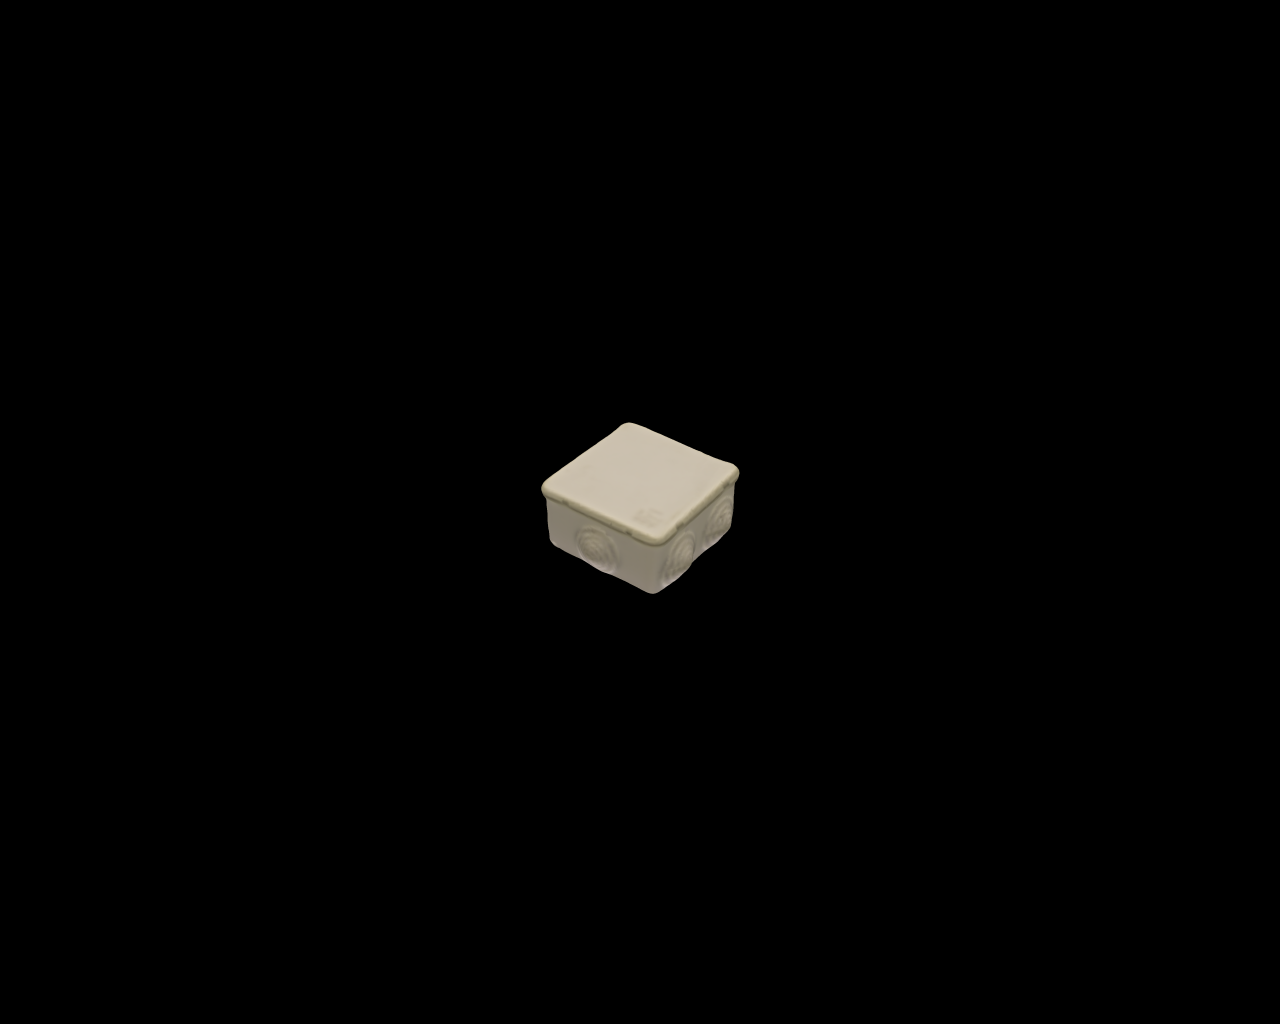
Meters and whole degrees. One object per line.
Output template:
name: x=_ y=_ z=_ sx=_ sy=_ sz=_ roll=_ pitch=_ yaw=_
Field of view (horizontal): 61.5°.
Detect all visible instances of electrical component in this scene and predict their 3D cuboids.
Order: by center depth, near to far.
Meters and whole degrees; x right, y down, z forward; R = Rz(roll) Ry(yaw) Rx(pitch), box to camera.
electrical component: x=0.001 y=-0.003 z=0.650 sx=0.100 sy=0.048 sz=0.100 roll=25 pitch=45 yaw=28
